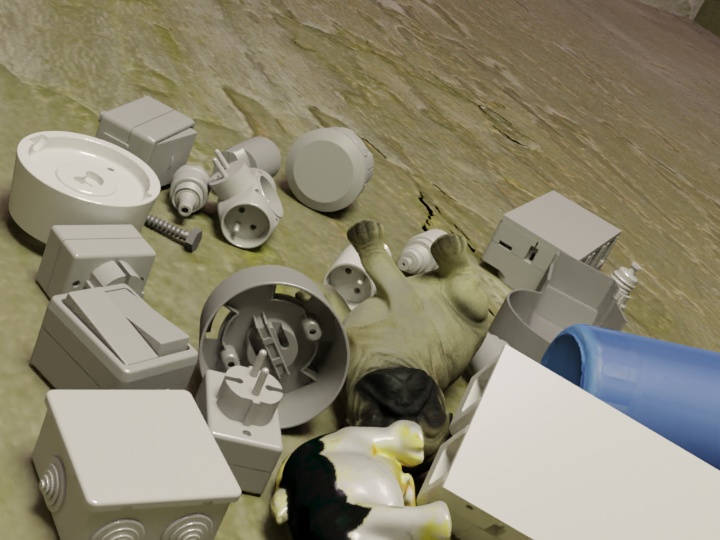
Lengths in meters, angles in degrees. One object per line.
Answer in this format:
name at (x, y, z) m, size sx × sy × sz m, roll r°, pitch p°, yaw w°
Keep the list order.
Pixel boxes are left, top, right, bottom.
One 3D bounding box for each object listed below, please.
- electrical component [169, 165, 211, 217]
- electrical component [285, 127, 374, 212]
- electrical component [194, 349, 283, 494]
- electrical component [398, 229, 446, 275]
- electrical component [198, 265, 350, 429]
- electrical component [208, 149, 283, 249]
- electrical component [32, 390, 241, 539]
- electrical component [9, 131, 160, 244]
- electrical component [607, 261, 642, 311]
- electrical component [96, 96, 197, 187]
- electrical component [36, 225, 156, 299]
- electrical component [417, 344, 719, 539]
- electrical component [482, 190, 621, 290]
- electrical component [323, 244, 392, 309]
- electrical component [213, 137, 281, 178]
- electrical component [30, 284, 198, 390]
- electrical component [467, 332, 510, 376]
electrical component at (-0.148, -0.065, 0.929) m, size 0.035 × 0.035 × 0.061 m, roll 19°, pitch 28°, yaw -13°
electrical component at (-0.028, -0.100, 1.050) m, size 0.080 × 0.080 × 0.051 m, roll 28°, pitch 20°, yaw 7°
electrical component at (-0.071, 0.085, 0.663) m, size 0.047 × 0.076 × 0.065 m, roll 16°, pitch 27°, yaw -18°
electrical component at (0.059, -0.013, 1.005) m, size 0.040 × 0.040 × 0.078 m, roll 35°, pitch 27°, yaw 19°
electrical component at (-0.060, 0.049, 0.723) m, size 0.099 × 0.099 × 0.064 m, roll 15°, pitch 21°, yaw -20°
electrical component at (-0.105, -0.069, 0.936) m, size 0.079 × 0.044 × 0.077 m, roll 58°, pitch 14°, yaw -25°
electrical component at (-0.126, 0.113, 0.595) m, size 0.100 × 0.048 × 0.099 m, roll 5°, pitch 32°, yaw -36°
electrical component at (-0.213, -0.053, 0.817) m, size 0.108 × 0.060 × 0.108 m, roll 20°, pitch 26°, yaw -10°
electrical component at (0.248, 0.024, 1.066) m, size 0.040 × 0.078 × 0.040 m, roll 35°, pitch 20°, yaw -14°
electrical component at (-0.191, -0.103, 0.932) m, size 0.061 × 0.061 × 0.096 m, roll 28°, pitch 26°, yaw 7°
electrical component at (-0.176, 0.008, 0.751) m, size 0.066 × 0.047 × 0.077 m, roll -3°, pitch 37°, yaw -44°
electrical component at (0.141, 0.146, 0.683) m, size 0.186 × 0.060 × 0.105 m, roll 31°, pitch 60°, yaw -3°
electrical component at (0.200, -0.023, 1.123) m, size 0.089 × 0.061 × 0.150 m, roll 34°, pitch 27°, yaw 18°
electrical component at (0.000, 0.000, 0.925) m, size 0.043 × 0.043 × 0.081 m, roll 27°, pitch 26°, yaw 3°
electrical component at (-0.111, -0.096, 1.009) m, size 0.043 × 0.043 × 0.081 m, roll 30°, pitch 26°, yaw 11°
electrical component at (-0.157, 0.048, 0.675) m, size 0.096 × 0.061 × 0.062 m, roll 39°, pitch 29°, yaw 27°
electrical component at (0.106, 0.073, 0.884) m, size 0.040 × 0.040 × 0.078 m, roll 9°, pitch 30°, yaw -30°
